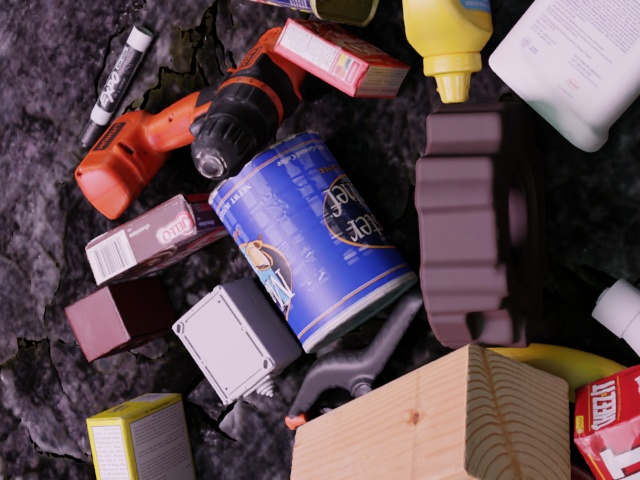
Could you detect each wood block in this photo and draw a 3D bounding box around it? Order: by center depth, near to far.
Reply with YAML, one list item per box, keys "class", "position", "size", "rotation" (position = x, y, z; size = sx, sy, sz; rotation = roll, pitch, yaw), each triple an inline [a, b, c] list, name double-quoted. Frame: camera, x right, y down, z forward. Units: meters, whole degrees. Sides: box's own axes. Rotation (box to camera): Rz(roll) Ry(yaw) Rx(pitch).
- class: "wood block"
  position: [0.069, 0.157, 0.750]
  size: [0.207, 0.090, 0.091]
  rotation: [-35, 39, 48]

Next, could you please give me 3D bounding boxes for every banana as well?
- class: "banana"
  position: [0.188, 0.114, 0.763]
  size: [0.198, 0.037, 0.069]
  rotation: [26, 94, 13]

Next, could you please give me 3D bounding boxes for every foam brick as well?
- class: "foam brick"
  position: [-0.170, 0.067, 0.924]
  size: [0.053, 0.078, 0.051]
  rotation: [-27, 83, 27]

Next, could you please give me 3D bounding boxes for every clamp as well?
- class: "clamp"
  position: [0.052, 0.123, 0.845]
  size: [0.172, 0.039, 0.120]
  rotation: [-35, 86, 32]

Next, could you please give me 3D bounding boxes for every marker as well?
- class: "marker"
  position: [-0.180, -0.131, 0.936]
  size: [0.020, 0.020, 0.121]
  rotation: [39, 111, 17]

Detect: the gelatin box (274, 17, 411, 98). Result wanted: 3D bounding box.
- class: "gelatin box"
  position: [0.019, -0.136, 0.797]
  size: [0.073, 0.089, 0.030]
  rotation: [33, 110, 18]

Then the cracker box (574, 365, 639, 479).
- class: "cracker box"
  position: [0.294, 0.138, 0.679]
  size: [0.214, 0.072, 0.164]
  rotation: [-27, 104, 24]

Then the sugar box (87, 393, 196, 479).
- class: "sugar box"
  position: [-0.146, 0.228, 0.925]
  size: [0.048, 0.093, 0.176]
  rotation: [-5, 94, 27]

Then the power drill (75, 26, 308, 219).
- class: "power drill"
  position: [-0.101, -0.080, 0.826]
  size: [0.188, 0.184, 0.057]
  rotation: [-21, 115, 32]

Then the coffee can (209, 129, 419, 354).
- class: "coffee can"
  position: [-0.005, 0.001, 0.819]
  size: [0.103, 0.102, 0.140]
  rotation: [-38, 79, 25]

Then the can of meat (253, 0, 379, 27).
- class: "can of meat"
  position: [-0.012, -0.198, 0.798]
  size: [0.084, 0.101, 0.057]
  rotation: [18, 104, 26]

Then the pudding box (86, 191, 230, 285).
- class: "pudding box"
  position: [-0.124, -0.004, 0.885]
  size: [0.114, 0.089, 0.039]
  rotation: [-24, 84, 28]

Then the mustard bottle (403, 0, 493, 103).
- class: "mustard bottle"
  position: [0.088, -0.193, 0.751]
  size: [0.058, 0.096, 0.191]
  rotation: [-3, 96, 27]

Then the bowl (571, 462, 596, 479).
- class: "bowl"
  position: [0.163, 0.226, 0.791]
  size: [0.162, 0.055, 0.162]
  rotation: [4, 98, 26]

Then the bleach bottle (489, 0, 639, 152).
- class: "bleach bottle"
  position: [0.229, -0.183, 0.702]
  size: [0.102, 0.068, 0.251]
  rotation: [46, 111, 13]
